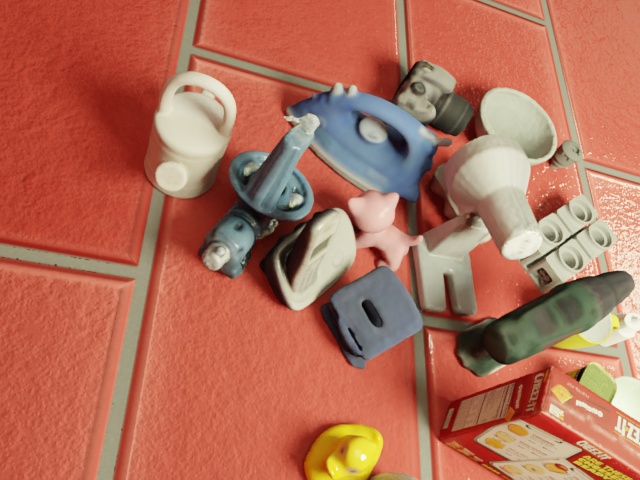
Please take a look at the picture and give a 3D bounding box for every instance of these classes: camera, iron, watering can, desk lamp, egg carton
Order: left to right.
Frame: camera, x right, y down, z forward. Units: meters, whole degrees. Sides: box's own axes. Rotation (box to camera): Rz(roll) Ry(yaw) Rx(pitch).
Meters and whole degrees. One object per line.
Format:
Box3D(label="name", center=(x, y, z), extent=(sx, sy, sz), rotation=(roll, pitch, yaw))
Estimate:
Box3D(label="watering can", center=(-0.165, -0.136, 0.739), extent=(0.101, 0.193, 0.173), rotation=(1, 64, -23))
Box3D(label="iron", center=(0.076, -0.174, 0.896), extent=(0.258, 0.141, 0.119), rotation=(31, 57, -6))
Box3D(label="camera", center=(0.200, -0.237, 1.007), extent=(0.137, 0.100, 0.143), rotation=(30, 57, -6))
Box3D(label="egg carton", center=(0.256, -0.066, 0.962), extent=(0.107, 0.069, 0.150), rotation=(-17, 72, -30))
Box3D(label="desk lamp", center=(0.231, -0.019, 0.840), extent=(0.118, 0.213, 0.203), rotation=(7, 62, -20))

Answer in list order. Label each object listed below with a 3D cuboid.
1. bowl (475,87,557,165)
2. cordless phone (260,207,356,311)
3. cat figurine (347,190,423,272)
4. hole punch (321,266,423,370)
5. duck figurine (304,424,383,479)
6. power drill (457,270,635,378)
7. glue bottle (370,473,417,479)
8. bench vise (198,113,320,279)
Box3D(label="bowl", center=(0.351, -0.197, 1.068), extent=(0.168, 0.074, 0.167), rotation=(10, 61, -19))
Box3D(label="cordless phone", center=(0.007, 0.003, 0.748), extent=(0.094, 0.184, 0.148), rotation=(46, 56, 4))
Box3D(label="cat figurine", center=(0.091, -0.023, 0.839), extent=(0.128, 0.117, 0.067), rotation=(34, 56, -4))
Box3D(label="hole punch", center=(0.070, 0.105, 0.780), extent=(0.101, 0.091, 0.108), rotation=(-24, 76, -31))
Box3D(label="duck figurine", center=(0.039, 0.259, 0.690), extent=(0.105, 0.086, 0.077), rotation=(-20, 74, -30))
Box3D(label="power drill", center=(0.296, 0.120, 0.800), extent=(0.230, 0.208, 0.075), rotation=(-19, 73, -30))
Box3D(label="glue bottle", center=(0.106, 0.300, 0.646), extent=(0.037, 0.173, 0.078), rotation=(8, 61, -19))
Box3D(label="bench vise", center=(-0.064, -0.050, 0.724), extent=(0.122, 0.219, 0.207), rotation=(20, 58, -12))
